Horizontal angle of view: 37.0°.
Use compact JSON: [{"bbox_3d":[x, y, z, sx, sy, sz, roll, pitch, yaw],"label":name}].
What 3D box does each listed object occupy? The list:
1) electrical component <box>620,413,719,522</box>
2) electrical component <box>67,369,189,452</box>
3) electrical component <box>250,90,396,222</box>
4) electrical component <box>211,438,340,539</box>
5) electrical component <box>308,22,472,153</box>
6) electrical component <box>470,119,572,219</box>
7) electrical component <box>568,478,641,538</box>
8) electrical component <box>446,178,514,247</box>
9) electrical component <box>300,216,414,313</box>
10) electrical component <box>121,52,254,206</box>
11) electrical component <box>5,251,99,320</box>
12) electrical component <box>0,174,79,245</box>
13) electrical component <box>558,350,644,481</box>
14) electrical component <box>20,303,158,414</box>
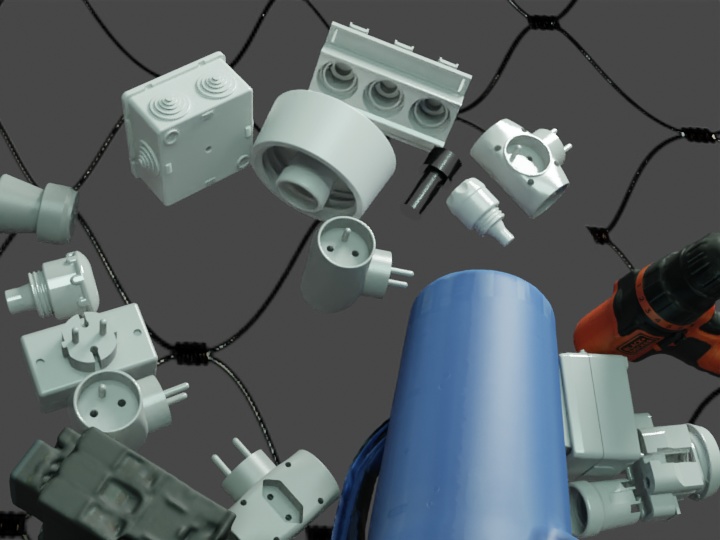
[{"bbox_3d":[0.231,0.145,0.802,0.057,0.058,0.078,-3,63,-12],"label":"electrical component"},{"bbox_3d":[-0.153,0.095,0.724,0.079,0.077,0.043,-20,69,-22],"label":"electrical component"},{"bbox_3d":[-0.034,-0.080,0.830,0.108,0.108,0.060,28,66,2],"label":"electrical component"},{"bbox_3d":[-0.068,0.150,0.735,0.077,0.043,0.079,-38,77,-27],"label":"electrical component"},{"bbox_3d":[0.025,-0.157,0.906,0.121,0.078,0.063,21,38,-2],"label":"electrical component"},{"bbox_3d":[0.148,-0.095,0.915,0.079,0.044,0.077,-35,75,-26],"label":"electrical component"},{"bbox_3d":[0.176,0.172,0.785,0.046,0.040,0.040,-4,64,-22],"label":"electrical component"},{"bbox_3d":[0.102,-0.045,0.884,0.035,0.035,0.061,-37,79,-27],"label":"electrical component"},{"bbox_3d":[0.000,0.000,0.811,0.079,0.077,0.044,11,61,-8],"label":"electrical component"},{"bbox_3d":[-0.129,-0.106,0.824,0.100,0.099,0.048,-30,60,-25],"label":"electrical component"},{"bbox_3d":[-0.221,0.016,0.769,0.062,0.048,0.048,-15,67,-13],"label":"electrical component"},{"bbox_3d":[-0.240,-0.044,0.795,0.055,0.045,0.045,11,61,-8],"label":"electrical component"},{"bbox_3d":[0.164,0.104,0.805,0.061,0.061,0.096,3,62,-12],"label":"electrical component"},{"bbox_3d":[-0.186,0.053,0.738,0.083,0.075,0.047,-17,68,-21],"label":"electrical component"}]
